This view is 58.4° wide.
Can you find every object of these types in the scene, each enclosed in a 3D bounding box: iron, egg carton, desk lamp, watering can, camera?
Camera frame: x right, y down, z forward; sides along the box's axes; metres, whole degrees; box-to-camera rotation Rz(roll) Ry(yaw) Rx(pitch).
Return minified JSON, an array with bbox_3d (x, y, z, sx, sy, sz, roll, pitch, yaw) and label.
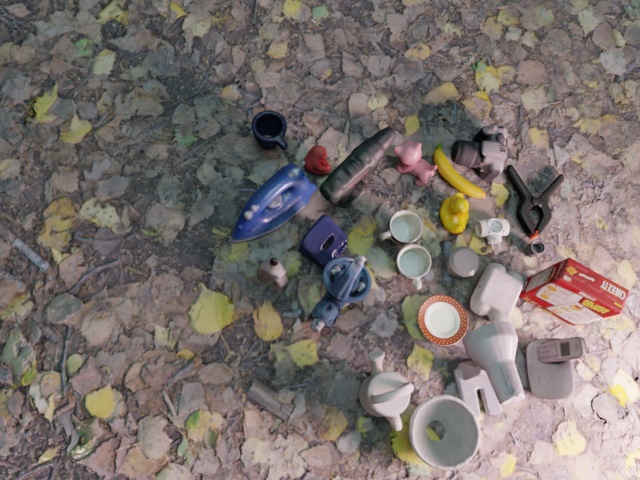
[{"bbox_3d":[-0.124,-0.097,1.423,0.118,0.141,0.259,44,73,8],"label":"iron"},{"bbox_3d":[0.448,0.136,1.456,0.107,0.069,0.150,28,72,3],"label":"egg carton"},{"bbox_3d":[0.394,0.303,1.323,0.118,0.213,0.203,-8,74,-9],"label":"desk lamp"},{"bbox_3d":[0.148,0.341,1.293,0.101,0.194,0.173,-37,80,-15],"label":"watering can"},{"bbox_3d":[0.434,-0.248,1.555,0.137,0.101,0.143,10,72,-3],"label":"camera"}]

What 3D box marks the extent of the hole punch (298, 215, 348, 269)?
[{"bbox_3d":[0.013,0.005,1.434,0.101,0.091,0.109,37,73,5],"label":"hole punch"}]

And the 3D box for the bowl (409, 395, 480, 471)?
[{"bbox_3d":[0.282,0.449,1.339,0.167,0.074,0.167,2,73,-6],"label":"bowl"}]

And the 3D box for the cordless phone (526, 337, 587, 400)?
[{"bbox_3d":[0.571,0.302,1.359,0.094,0.185,0.147,-1,73,-7],"label":"cordless phone"}]

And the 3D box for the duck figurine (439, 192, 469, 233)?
[{"bbox_3d":[0.361,-0.075,1.501,0.077,0.086,0.104,2,73,-6],"label":"duck figurine"}]

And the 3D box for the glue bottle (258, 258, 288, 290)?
[{"bbox_3d":[-0.110,0.070,1.357,0.078,0.173,0.037,38,73,6],"label":"glue bottle"}]

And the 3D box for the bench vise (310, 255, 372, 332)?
[{"bbox_3d":[0.058,0.122,1.336,0.121,0.219,0.207,16,72,-1],"label":"bench vise"}]

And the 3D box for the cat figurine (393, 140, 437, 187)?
[{"bbox_3d":[0.253,-0.214,1.515,0.127,0.117,0.067,34,73,5],"label":"cat figurine"}]

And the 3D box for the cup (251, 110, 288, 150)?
[{"bbox_3d":[-0.125,-0.269,1.500,0.092,0.095,0.117,-38,81,-15],"label":"cup"}]

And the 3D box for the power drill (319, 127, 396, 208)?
[{"bbox_3d":[0.088,-0.168,1.434,0.075,0.208,0.230,43,73,8],"label":"power drill"}]

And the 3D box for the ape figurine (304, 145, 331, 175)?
[{"bbox_3d":[-0.005,-0.216,1.499,0.076,0.092,0.078,-6,74,-8],"label":"ape figurine"}]
